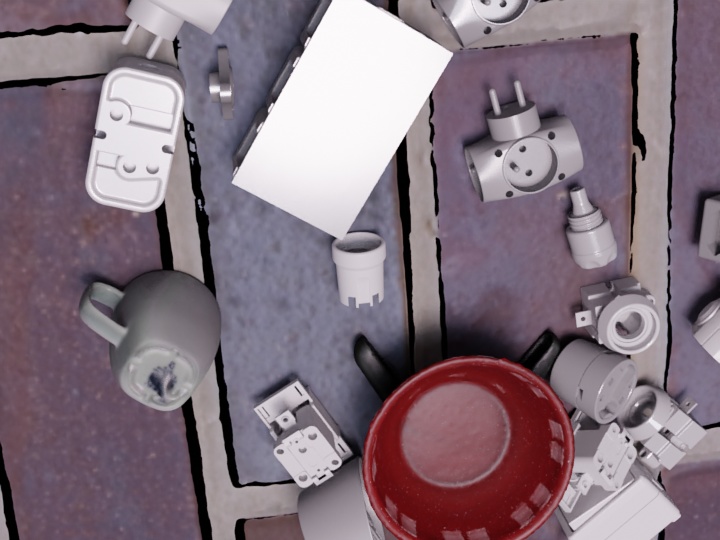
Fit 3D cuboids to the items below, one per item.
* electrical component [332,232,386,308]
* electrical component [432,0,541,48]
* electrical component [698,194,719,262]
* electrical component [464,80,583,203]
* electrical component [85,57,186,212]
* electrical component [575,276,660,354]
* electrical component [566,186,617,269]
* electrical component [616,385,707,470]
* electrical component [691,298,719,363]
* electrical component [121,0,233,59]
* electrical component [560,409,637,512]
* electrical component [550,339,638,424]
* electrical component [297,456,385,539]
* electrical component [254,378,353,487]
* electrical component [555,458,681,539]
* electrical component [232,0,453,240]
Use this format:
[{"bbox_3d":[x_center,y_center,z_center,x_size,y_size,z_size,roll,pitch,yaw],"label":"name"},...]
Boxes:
[{"bbox_3d":[0.000,0.000,0.808,0.040,0.040,0.046,-6,117,-5],"label":"electrical component"},{"bbox_3d":[0.083,-0.207,0.739,0.077,0.044,0.079,-33,111,6],"label":"electrical component"},{"bbox_3d":[0.317,-0.030,0.823,0.076,0.083,0.047,-17,117,-42],"label":"electrical component"},{"bbox_3d":[0.115,-0.098,0.783,0.077,0.044,0.079,-19,111,0],"label":"electrical component"},{"bbox_3d":[-0.154,-0.095,0.742,0.054,0.059,0.095,11,108,-11],"label":"electrical component"},{"bbox_3d":[0.203,0.036,0.837,0.066,0.055,0.048,-12,111,-3],"label":"electrical component"},{"bbox_3d":[0.173,-0.034,0.820,0.035,0.035,0.061,-20,108,0],"label":"electrical component"},{"bbox_3d":[0.244,0.125,0.881,0.055,0.048,0.066,36,102,-25],"label":"electrical component"},{"bbox_3d":[0.304,0.052,0.844,0.080,0.080,0.051,35,108,-17],"label":"electrical component"},{"bbox_3d":[-0.132,-0.181,0.723,0.077,0.043,0.079,29,104,-16],"label":"electrical component"},{"bbox_3d":[0.183,0.150,0.865,0.042,0.064,0.081,50,56,-21],"label":"electrical component"},{"bbox_3d":[0.183,0.086,0.847,0.055,0.047,0.055,-25,128,-36],"label":"electrical component"},{"bbox_3d":[-0.006,0.205,0.851,0.064,0.099,0.099,-27,111,9],"label":"electrical component"},{"bbox_3d":[-0.043,0.131,0.837,0.042,0.063,0.081,-33,111,7],"label":"electrical component"},{"bbox_3d":[0.203,0.199,0.893,0.096,0.061,0.061,-43,109,9],"label":"electrical component"},{"bbox_3d":[-0.016,-0.112,0.752,0.089,0.061,0.150,27,104,-15],"label":"electrical component"}]
